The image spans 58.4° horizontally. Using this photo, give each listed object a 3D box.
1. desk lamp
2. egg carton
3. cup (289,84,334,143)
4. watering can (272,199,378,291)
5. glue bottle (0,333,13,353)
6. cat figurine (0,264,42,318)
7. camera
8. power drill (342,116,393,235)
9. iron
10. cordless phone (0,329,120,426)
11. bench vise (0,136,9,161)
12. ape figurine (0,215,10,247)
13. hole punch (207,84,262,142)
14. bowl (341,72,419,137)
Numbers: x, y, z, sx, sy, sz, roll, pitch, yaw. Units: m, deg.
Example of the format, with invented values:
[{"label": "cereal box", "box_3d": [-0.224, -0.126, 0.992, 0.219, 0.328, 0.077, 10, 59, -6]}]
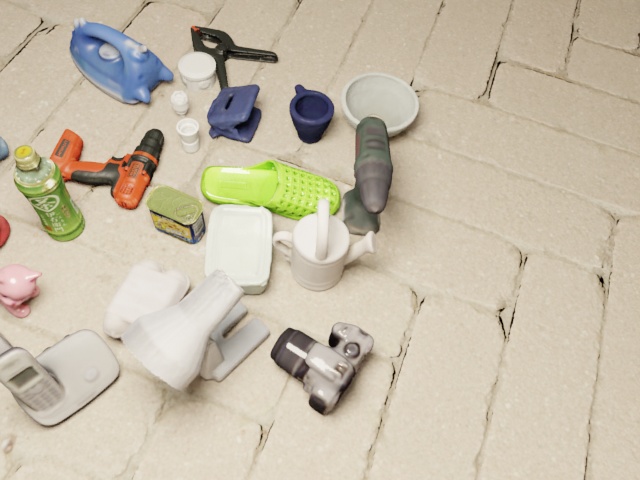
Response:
[{"label": "desk lamp", "box_3d": [-0.183, 0.140, 0.879, 0.117, 0.213, 0.203, 40, 64, 16]}, {"label": "egg carton", "box_3d": [-0.293, 0.107, 0.970, 0.107, 0.069, 0.150, 19, 60, 6]}, {"label": "cup", "box_3d": [-0.026, -0.257, 1.190, 0.092, 0.095, 0.117, -22, 65, -17]}, {"label": "watering can", "box_3d": [0.009, 0.002, 0.989, 0.173, 0.194, 0.101, -13, 62, -13]}, {"label": "glue bottle", "box_3d": [-0.519, 0.139, 0.869, 0.078, 0.173, 0.037, 41, 65, 17]}, {"label": "cat figurine", "box_3d": [-0.518, 0.072, 0.940, 0.127, 0.118, 0.067, 12, 60, 2]}, {"label": "camera", "box_3d": [-0.001, 0.187, 0.937, 0.136, 0.101, 0.143, 31, 62, 12]}, {"label": "power drill", "box_3d": [0.088, -0.099, 1.047, 0.075, 0.208, 0.229, 4, 60, -3]}, {"label": "iron", "box_3d": [-0.443, -0.398, 1.202, 0.258, 0.141, 0.119, 28, 62, 10]}, {"label": "cordless phone", "box_3d": [-0.390, 0.187, 0.848, 0.094, 0.185, 0.148, 42, 65, 17]}, {"label": "bench vise", "box_3d": [-0.661, -0.158, 0.997, 0.121, 0.220, 0.207, 18, 60, 5]}, {"label": "ape figurine", "box_3d": [-0.591, -0.024, 1.002, 0.076, 0.092, 0.077, -34, 69, -22]}, {"label": "hole punch", "box_3d": [-0.179, -0.269, 1.184, 0.101, 0.091, 0.109, 13, 60, 2]}, {"label": "bowl", "box_3d": [0.124, -0.276, 1.228, 0.167, 0.075, 0.167, 3, 60, -4]}]
